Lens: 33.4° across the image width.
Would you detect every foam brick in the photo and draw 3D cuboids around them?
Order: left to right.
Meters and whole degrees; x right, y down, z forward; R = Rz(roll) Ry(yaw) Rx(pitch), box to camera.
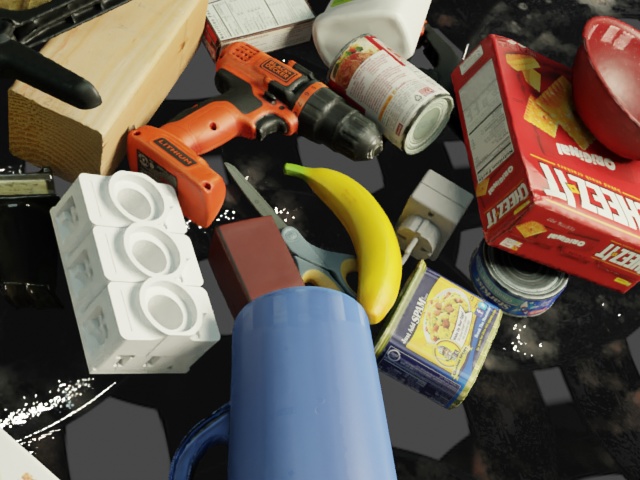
[{"bbox_3d":[-0.054,0.028,0.889,0.051,0.053,0.078,-16,64,-23],"label":"foam brick"}]

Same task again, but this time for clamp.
[{"bbox_3d":[-0.250,-0.152,0.858,0.210,0.036,0.164,-7,45,7],"label":"clamp"},{"bbox_3d":[0.092,-0.145,1.048,0.120,0.039,0.171,-2,54,-13],"label":"clamp"}]

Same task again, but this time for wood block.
[{"bbox_3d":[-0.184,-0.155,0.949,0.090,0.091,0.206,25,55,2],"label":"wood block"}]

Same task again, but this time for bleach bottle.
[{"bbox_3d":[0.072,-0.275,1.105,0.103,0.068,0.250,-5,42,24],"label":"bleach bottle"}]

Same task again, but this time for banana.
[{"bbox_3d":[0.032,-0.003,0.925,0.069,0.037,0.198,-15,46,-15],"label":"banana"}]

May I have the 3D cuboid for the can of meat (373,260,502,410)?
[{"bbox_3d":[0.096,0.080,0.892,0.084,0.057,0.102,29,56,2],"label":"can of meat"}]

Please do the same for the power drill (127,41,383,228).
[{"bbox_3d":[-0.062,-0.090,0.946,0.185,0.057,0.187,33,52,24],"label":"power drill"}]

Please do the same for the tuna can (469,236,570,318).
[{"bbox_3d":[0.180,0.025,0.962,0.086,0.034,0.086,7,56,-10],"label":"tuna can"}]

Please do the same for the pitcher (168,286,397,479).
[{"bbox_3d":[-0.018,0.159,0.771,0.149,0.145,0.243,25,44,-34],"label":"pitcher"}]

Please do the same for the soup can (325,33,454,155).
[{"bbox_3d":[0.064,-0.134,0.980,0.068,0.068,0.102,-34,63,-30],"label":"soup can"}]

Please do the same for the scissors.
[{"bbox_3d":[-0.006,0.001,0.941,0.096,0.016,0.202,-13,61,-25],"label":"scissors"}]

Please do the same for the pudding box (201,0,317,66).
[{"bbox_3d":[-0.071,-0.228,1.058,0.113,0.039,0.090,-19,66,-22],"label":"pudding box"}]

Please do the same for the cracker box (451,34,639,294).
[{"bbox_3d":[0.217,-0.074,0.976,0.164,0.072,0.213,18,46,-26],"label":"cracker box"}]

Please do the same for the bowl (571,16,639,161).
[{"bbox_3d":[0.283,-0.126,0.975,0.162,0.055,0.162,23,45,-25],"label":"bowl"}]
